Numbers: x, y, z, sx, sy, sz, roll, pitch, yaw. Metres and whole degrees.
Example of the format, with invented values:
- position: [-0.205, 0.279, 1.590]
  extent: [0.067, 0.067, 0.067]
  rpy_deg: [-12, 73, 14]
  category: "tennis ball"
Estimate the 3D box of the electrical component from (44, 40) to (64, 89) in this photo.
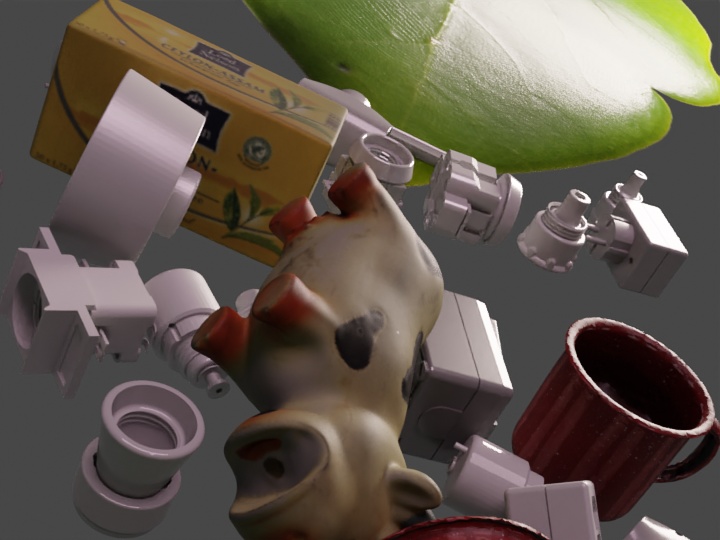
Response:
- position: [-0.175, -0.133, 0.736]
  extent: [0.078, 0.040, 0.040]
  rpy_deg: [3, 38, -35]
  category: "electrical component"

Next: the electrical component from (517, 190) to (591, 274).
- position: [0.152, -0.032, 0.818]
  extent: [0.048, 0.062, 0.048]
  rpy_deg: [19, 32, -13]
  category: "electrical component"

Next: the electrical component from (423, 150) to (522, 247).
- position: [0.084, -0.050, 0.798]
  extent: [0.057, 0.058, 0.078]
  rpy_deg: [18, 32, -9]
  category: "electrical component"

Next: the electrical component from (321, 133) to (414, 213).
- position: [0.008, -0.063, 0.758]
  extent: [0.066, 0.055, 0.048]
  rpy_deg: [7, 37, -31]
  category: "electrical component"

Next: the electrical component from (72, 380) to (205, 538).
- position: [-0.097, 0.082, 0.464]
  extent: [0.045, 0.055, 0.045]
  rpy_deg: [20, 32, -13]
  category: "electrical component"

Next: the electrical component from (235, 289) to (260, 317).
- position: [-0.050, 0.036, 0.579]
  extent: [0.043, 0.043, 0.062]
  rpy_deg: [6, 36, -32]
  category: "electrical component"

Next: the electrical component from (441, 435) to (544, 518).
- position: [0.078, 0.118, 0.561]
  extent: [0.078, 0.040, 0.040]
  rpy_deg: [28, 31, 0]
  category: "electrical component"

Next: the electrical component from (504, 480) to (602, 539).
- position: [0.076, 0.137, 0.511]
  extent: [0.047, 0.077, 0.065]
  rpy_deg: [34, 49, -71]
  category: "electrical component"

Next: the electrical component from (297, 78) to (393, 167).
- position: [-0.014, -0.116, 0.830]
  extent: [0.077, 0.044, 0.079]
  rpy_deg: [29, 31, 2]
  category: "electrical component"

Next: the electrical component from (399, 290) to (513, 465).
- position: [0.044, 0.054, 0.607]
  extent: [0.061, 0.061, 0.096]
  rpy_deg: [17, 33, -19]
  category: "electrical component"

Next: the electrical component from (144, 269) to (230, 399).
- position: [-0.088, 0.034, 0.556]
  extent: [0.040, 0.040, 0.078]
  rpy_deg: [1, 41, -37]
  category: "electrical component"

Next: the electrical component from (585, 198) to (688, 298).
- position: [0.209, -0.023, 0.862]
  extent: [0.077, 0.047, 0.065]
  rpy_deg: [14, 34, -21]
  category: "electrical component"

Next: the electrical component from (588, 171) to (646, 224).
- position: [0.220, -0.056, 0.906]
  extent: [0.035, 0.061, 0.035]
  rpy_deg: [20, 32, -13]
  category: "electrical component"

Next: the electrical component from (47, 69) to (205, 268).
- position: [-0.123, -0.048, 0.591]
  extent: [0.060, 0.108, 0.108]
  rpy_deg: [27, 30, -13]
  category: "electrical component"

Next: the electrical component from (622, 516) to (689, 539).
- position: [0.152, 0.172, 0.534]
  extent: [0.077, 0.043, 0.079]
  rpy_deg: [41, 33, 21]
  category: "electrical component"

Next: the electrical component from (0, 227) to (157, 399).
- position: [-0.139, 0.020, 0.536]
  extent: [0.064, 0.042, 0.081]
  rpy_deg: [1, 40, -38]
  category: "electrical component"
